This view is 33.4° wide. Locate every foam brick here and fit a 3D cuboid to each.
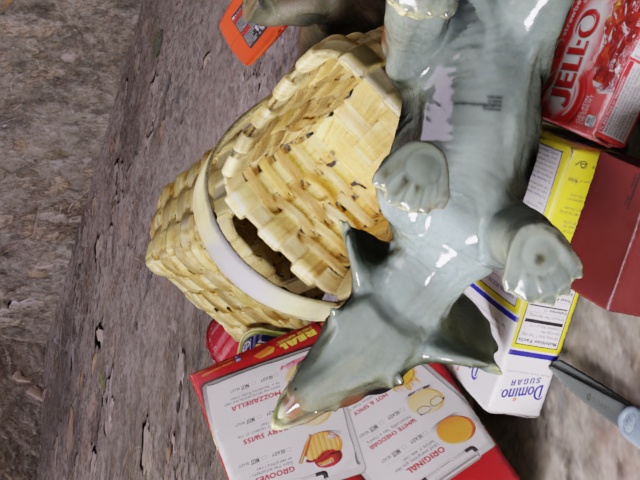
[{"bbox_3d":[0.173,-0.001,0.573,0.053,0.051,0.078,-134,57,-64],"label":"foam brick"}]

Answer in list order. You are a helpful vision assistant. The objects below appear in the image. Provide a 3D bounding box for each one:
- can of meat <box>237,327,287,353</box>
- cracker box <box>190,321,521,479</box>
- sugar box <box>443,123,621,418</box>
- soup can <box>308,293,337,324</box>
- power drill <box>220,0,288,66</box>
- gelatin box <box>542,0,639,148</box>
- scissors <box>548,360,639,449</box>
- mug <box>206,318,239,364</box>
[{"bbox_3d":[-0.026,0.131,0.960,0.084,0.102,0.057,-91,14,-58],"label":"can of meat"},{"bbox_3d":[0.020,0.144,0.715,0.214,0.164,0.072,-122,12,-52],"label":"cracker box"},{"bbox_3d":[0.131,0.015,0.691,0.093,0.048,0.176,-131,51,-66],"label":"sugar box"},{"bbox_3d":[0.029,0.071,0.912,0.068,0.068,0.102,-97,27,-42],"label":"soup can"},{"bbox_3d":[-0.005,-0.241,1.037,0.057,0.187,0.185,55,155,1],"label":"power drill"},{"bbox_3d":[0.169,-0.106,0.642,0.089,0.030,0.073,-66,28,9],"label":"gelatin box"},{"bbox_3d":[0.179,0.086,0.559,0.202,0.016,0.096,-114,41,-58],"label":"scissors"},{"bbox_3d":[-0.058,0.086,1.140,0.117,0.093,0.082,-47,-5,-48],"label":"mug"}]
